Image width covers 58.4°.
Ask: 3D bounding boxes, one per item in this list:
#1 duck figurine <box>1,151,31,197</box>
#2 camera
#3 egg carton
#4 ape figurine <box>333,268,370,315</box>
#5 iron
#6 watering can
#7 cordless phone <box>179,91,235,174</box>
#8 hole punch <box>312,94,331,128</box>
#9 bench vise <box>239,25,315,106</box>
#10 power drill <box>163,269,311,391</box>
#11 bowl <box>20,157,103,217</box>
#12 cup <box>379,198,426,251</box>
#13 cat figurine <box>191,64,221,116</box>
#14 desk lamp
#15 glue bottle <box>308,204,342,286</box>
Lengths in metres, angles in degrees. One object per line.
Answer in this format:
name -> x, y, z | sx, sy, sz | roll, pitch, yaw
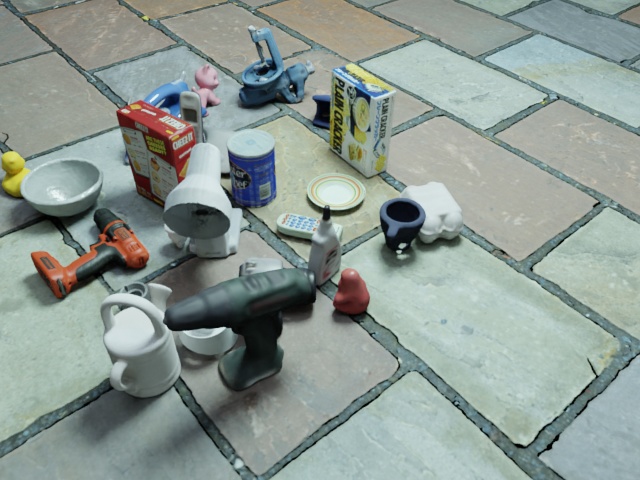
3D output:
duck figurine -> -0.676, -0.153, 1.276 | 0.078, 0.086, 0.104 | -26, 50, -26
camera -> -0.075, 0.091, 1.023 | 0.137, 0.101, 0.143 | -2, 43, -3
egg carton -> 0.236, -0.061, 1.216 | 0.107, 0.069, 0.150 | -11, 45, -13
ape figurine -> 0.055, 0.087, 1.037 | 0.078, 0.092, 0.076 | -32, 52, -31
iron -> -0.396, -0.305, 1.406 | 0.118, 0.141, 0.259 | 22, 47, 20
watering can -> -0.281, 0.144, 0.891 | 0.101, 0.194, 0.172 | -6, 44, -8
cordless phone -> -0.255, -0.248, 1.317 | 0.147, 0.185, 0.094 | 7, 43, 6
hole punch -> 0.038, -0.353, 1.507 | 0.108, 0.091, 0.101 | 17, 45, 16
bench vise -> -0.124, -0.478, 1.541 | 0.208, 0.220, 0.121 | -25, 49, -25
power drill -> -0.119, 0.138, 0.892 | 0.230, 0.208, 0.075 | -24, 49, -25
bowl -> -0.546, -0.102, 1.234 | 0.167, 0.075, 0.167 | 1, 43, -1
cup -> 0.157, -0.015, 1.147 | 0.091, 0.095, 0.118 | 17, 45, 17
cat figurine -> -0.314, -0.416, 1.543 | 0.067, 0.118, 0.128 | 13, 44, 12
desk lamp -> -0.219, -0.063, 1.100 | 0.118, 0.214, 0.203 | 0, 43, -1
glue bottle -> 0.010, 0.004, 1.065 | 0.037, 0.173, 0.078 | 26, 49, 24
